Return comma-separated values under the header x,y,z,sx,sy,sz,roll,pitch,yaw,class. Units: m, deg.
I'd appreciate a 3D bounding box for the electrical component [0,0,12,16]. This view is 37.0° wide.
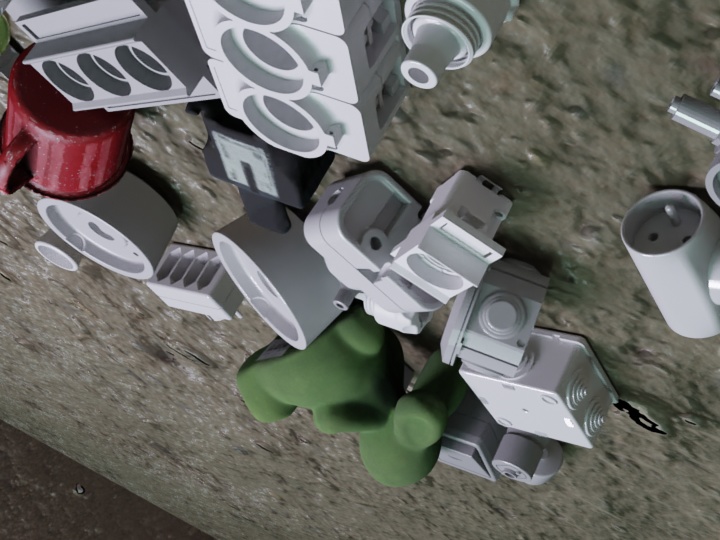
x,y,z,sx,sy,sz,roll,pitch,yaw,class
-0.191,-0.190,0.550,0.057,0.078,0.113,31,157,-12,electrical component

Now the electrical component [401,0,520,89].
x,y,z,sx,sy,sz,roll,pitch,yaw,class
0.039,-0.109,0.476,0.048,0.062,0.048,24,157,11,electrical component

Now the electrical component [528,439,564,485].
x,y,z,sx,sy,sz,roll,pitch,yaw,class
0.155,0.172,0.959,0.040,0.040,0.078,26,158,7,electrical component

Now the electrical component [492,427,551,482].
x,y,z,sx,sy,sz,roll,pitch,yaw,class
0.135,0.140,0.881,0.044,0.065,0.044,24,157,11,electrical component

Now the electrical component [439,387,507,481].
x,y,z,sx,sy,sz,roll,pitch,yaw,class
0.096,0.144,0.943,0.062,0.061,0.096,16,154,29,electrical component

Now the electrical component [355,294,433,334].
x,y,z,sx,sy,sz,roll,pitch,yaw,class
0.022,0.019,0.790,0.062,0.043,0.043,18,155,28,electrical component

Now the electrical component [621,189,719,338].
x,y,z,sx,sy,sz,roll,pitch,yaw,class
0.185,-0.001,0.556,0.079,0.044,0.077,8,150,40,electrical component

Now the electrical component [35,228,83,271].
x,y,z,sx,sy,sz,roll,pitch,yaw,class
-0.267,-0.034,0.997,0.045,0.055,0.045,23,156,11,electrical component

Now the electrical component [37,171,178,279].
x,y,z,sx,sy,sz,roll,pitch,yaw,class
-0.201,-0.048,0.883,0.108,0.060,0.108,24,157,11,electrical component

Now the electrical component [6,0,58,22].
x,y,z,sx,sy,sz,roll,pitch,yaw,class
-0.209,-0.178,0.646,0.044,0.044,0.065,17,159,26,electrical component

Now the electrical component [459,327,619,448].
x,y,z,sx,sy,sz,roll,pitch,yaw,class
0.131,0.084,0.792,0.100,0.048,0.099,10,151,38,electrical component

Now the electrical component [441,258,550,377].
x,y,z,sx,sy,sz,roll,pitch,yaw,class
0.086,0.029,0.689,0.051,0.080,0.080,20,156,7,electrical component

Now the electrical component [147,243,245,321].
x,y,z,sx,sy,sz,roll,pitch,yaw,class
-0.132,0.020,0.964,0.083,0.047,0.075,10,151,38,electrical component

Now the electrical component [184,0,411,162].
x,y,z,sx,sy,sz,roll,pitch,yaw,class
-0.033,-0.124,0.526,0.089,0.061,0.150,21,156,18,electrical component

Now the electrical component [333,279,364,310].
x,y,z,sx,sy,sz,roll,pitch,yaw,class
0.000,0.000,0.749,0.035,0.061,0.035,24,157,11,electrical component

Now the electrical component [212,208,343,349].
x,y,z,sx,sy,sz,roll,pitch,yaw,class
-0.052,-0.002,0.795,0.108,0.060,0.108,46,163,18,electrical component

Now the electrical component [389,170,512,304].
x,y,z,sx,sy,sz,roll,pitch,yaw,class
0.056,-0.021,0.638,0.042,0.063,0.081,32,158,-10,electrical component

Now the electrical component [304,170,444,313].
x,y,z,sx,sy,sz,roll,pitch,yaw,class
0.014,-0.016,0.702,0.095,0.053,0.059,42,158,-20,electrical component

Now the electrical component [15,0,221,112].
x,y,z,sx,sy,sz,roll,pitch,yaw,class
-0.133,-0.133,0.621,0.121,0.063,0.078,3,147,46,electrical component

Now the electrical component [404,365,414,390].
x,y,z,sx,sy,sz,roll,pitch,yaw,class
-0.005,0.089,0.961,0.066,0.047,0.077,1,144,48,electrical component
